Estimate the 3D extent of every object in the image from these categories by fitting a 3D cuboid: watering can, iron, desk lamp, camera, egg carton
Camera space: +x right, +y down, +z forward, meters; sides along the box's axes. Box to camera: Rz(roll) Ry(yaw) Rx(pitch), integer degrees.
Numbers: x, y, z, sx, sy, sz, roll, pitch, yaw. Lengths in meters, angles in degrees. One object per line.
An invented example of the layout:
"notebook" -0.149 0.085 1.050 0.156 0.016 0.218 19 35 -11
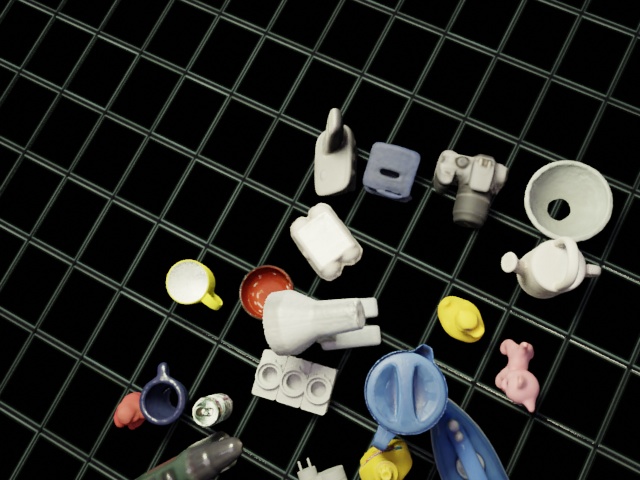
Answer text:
"watering can" 0.432 0.052 1.070 0.173 0.194 0.101 -18 77 2
"iron" 0.269 0.404 1.042 0.118 0.141 0.258 -24 77 1
"desk lamp" 0.010 0.152 1.081 0.203 0.213 0.118 -7 78 4
"camera" 0.299 -0.102 1.162 0.143 0.101 0.137 14 80 8
"egg carton" 0.011 0.004 1.185 0.107 0.069 0.150 -37 78 -2

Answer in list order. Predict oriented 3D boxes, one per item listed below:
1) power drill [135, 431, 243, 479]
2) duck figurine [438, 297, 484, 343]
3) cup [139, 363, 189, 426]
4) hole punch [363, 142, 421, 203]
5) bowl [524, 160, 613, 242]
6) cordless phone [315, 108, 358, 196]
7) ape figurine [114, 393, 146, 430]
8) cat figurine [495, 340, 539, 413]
"power drill" -0.225 0.413 1.054 0.229 0.208 0.075 -28 77 0
"duck figurine" 0.279 0.153 1.120 0.077 0.086 0.104 -43 78 -4
"cup" -0.300 0.304 1.142 0.091 0.095 0.118 -6 78 4
"hole punch" 0.150 -0.139 1.189 0.108 0.091 0.101 17 81 9
"bowl" 0.489 -0.070 1.150 0.167 0.075 0.167 -1 79 5
"cordless phone" 0.027 -0.175 1.160 0.094 0.185 0.147 -3 78 5
"ape figurine" -0.377 0.345 1.142 0.077 0.092 0.076 2 79 6
"cat figurine" 0.376 0.252 1.074 0.067 0.118 0.128 8 80 8
